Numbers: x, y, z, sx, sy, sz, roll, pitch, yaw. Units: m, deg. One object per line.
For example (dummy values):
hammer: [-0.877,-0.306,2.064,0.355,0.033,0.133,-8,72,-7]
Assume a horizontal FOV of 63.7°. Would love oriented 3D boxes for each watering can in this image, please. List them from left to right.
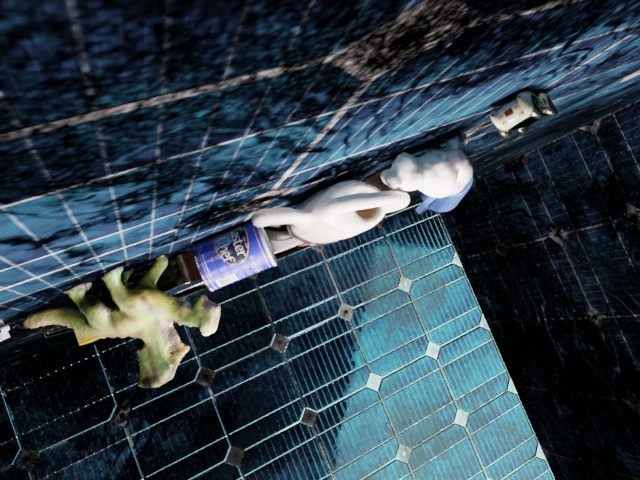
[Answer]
watering can: [0.003,-0.049,0.973,0.349,0.104,0.222,-9,174,-29]

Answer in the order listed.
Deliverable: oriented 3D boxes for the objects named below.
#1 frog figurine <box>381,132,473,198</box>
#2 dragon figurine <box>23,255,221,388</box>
frog figurine: [0.202,-0.121,0.967,0.161,0.121,0.137,-33,-158,-28]
dragon figurine: [-0.369,0.179,0.995,0.408,0.243,0.123,-25,180,15]
